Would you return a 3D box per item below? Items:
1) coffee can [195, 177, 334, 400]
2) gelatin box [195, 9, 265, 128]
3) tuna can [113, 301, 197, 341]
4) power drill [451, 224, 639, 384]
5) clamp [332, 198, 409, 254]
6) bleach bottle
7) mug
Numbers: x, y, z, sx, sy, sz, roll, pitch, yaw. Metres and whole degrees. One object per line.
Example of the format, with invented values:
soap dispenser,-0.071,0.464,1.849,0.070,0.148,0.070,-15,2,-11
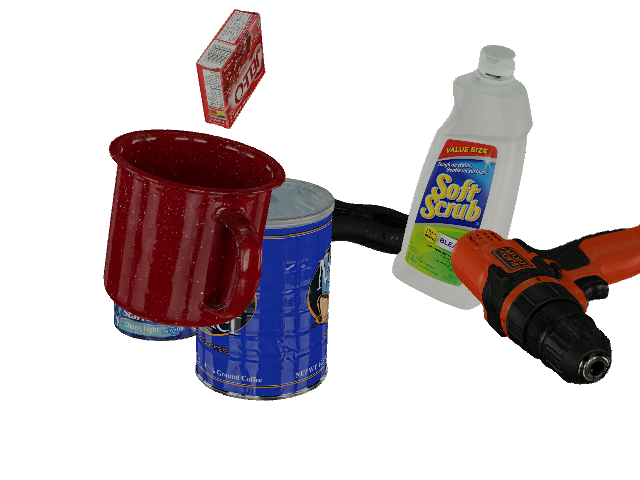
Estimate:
coffee can,-0.043,0.033,0.797,0.103,0.140,0.103,2,20,-1
gelatin box,-0.082,-0.162,1.006,0.030,0.089,0.073,16,-39,15
tuna can,-0.145,0.061,0.971,0.086,0.034,0.086,3,16,-1
power drill,0.208,0.031,0.760,0.187,0.057,0.184,-10,28,-15
clamp,0.037,-0.016,1.203,0.210,0.036,0.164,14,22,-5
bleach bottle,0.133,-0.061,0.980,0.103,0.251,0.068,27,40,27
mug,-0.065,-0.001,0.563,0.093,0.081,0.117,-5,27,-36
